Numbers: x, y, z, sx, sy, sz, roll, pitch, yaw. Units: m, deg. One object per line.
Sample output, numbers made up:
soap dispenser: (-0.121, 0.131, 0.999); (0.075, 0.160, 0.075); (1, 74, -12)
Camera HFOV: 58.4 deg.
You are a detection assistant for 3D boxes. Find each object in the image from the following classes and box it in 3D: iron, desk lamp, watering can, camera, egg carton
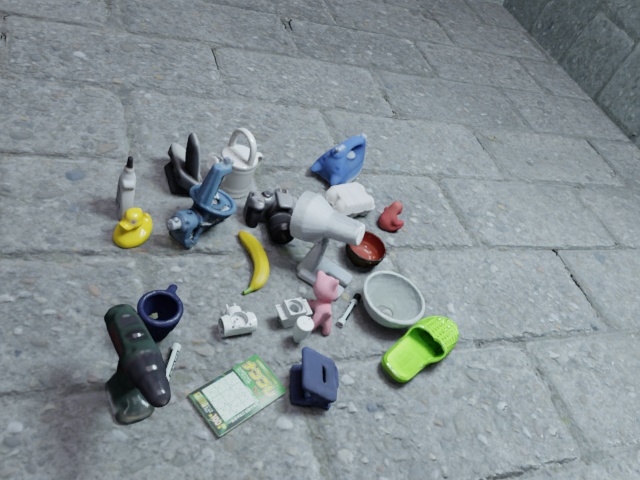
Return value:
iron: (0.087, -0.268, 1.774); (0.118, 0.141, 0.259); (37, 44, 12)
desk lamp: (0.013, 0.005, 1.417); (0.203, 0.213, 0.118); (32, 43, 7)
watering can: (-0.221, -0.208, 1.528); (0.101, 0.194, 0.173); (32, 43, 7)
camera: (-0.118, -0.064, 1.506); (0.143, 0.100, 0.136); (5, 46, -21)
egg carton: (0.083, -0.113, 1.673); (0.151, 0.069, 0.107); (-15, 56, -35)

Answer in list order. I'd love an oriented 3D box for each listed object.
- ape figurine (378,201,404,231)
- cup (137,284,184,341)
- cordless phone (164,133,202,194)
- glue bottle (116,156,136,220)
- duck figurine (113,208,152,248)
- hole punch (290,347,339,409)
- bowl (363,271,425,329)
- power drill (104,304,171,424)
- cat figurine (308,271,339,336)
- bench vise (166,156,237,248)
ape figurine: (0.215, -0.075, 1.682); (0.076, 0.092, 0.077); (-3, 50, -28)
cup: (-0.331, 0.155, 1.192); (0.092, 0.095, 0.118); (22, 43, -4)
cordless phone: (-0.341, -0.220, 1.489); (0.094, 0.185, 0.147); (-7, 52, -31)
glue bottle: (-0.455, -0.129, 1.353); (0.037, 0.173, 0.078); (-1, 49, -26)
duck figurine: (-0.435, -0.041, 1.341); (0.077, 0.086, 0.105); (33, 43, 8)
hole punch: (-0.006, 0.291, 1.217); (0.101, 0.091, 0.108); (12, 44, -15)
bowl: (0.174, 0.162, 1.443); (0.168, 0.074, 0.167); (14, 44, -13)
power drill: (-0.330, 0.239, 1.026); (0.076, 0.208, 0.229); (-13, 55, -34)
cat figurine: (0.013, 0.141, 1.354); (0.067, 0.117, 0.127); (12, 44, -15)
bench vise: (-0.267, -0.088, 1.369); (0.121, 0.219, 0.207); (26, 42, 0)
